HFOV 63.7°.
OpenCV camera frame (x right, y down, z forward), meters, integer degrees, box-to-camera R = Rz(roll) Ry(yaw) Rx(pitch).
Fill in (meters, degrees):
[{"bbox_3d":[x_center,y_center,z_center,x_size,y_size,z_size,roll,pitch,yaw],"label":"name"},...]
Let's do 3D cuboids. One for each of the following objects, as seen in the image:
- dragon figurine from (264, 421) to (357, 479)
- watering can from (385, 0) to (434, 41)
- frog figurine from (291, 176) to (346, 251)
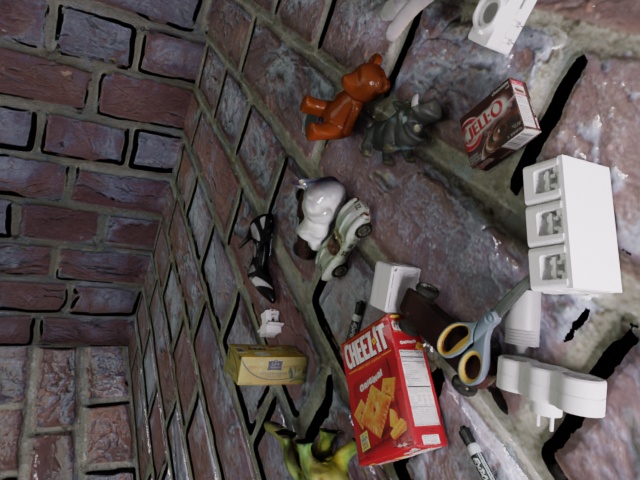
[{"bbox_3d":[-0.007,0.499,1.014,0.406,0.122,0.245,-21,73,59],"label":"dragon figurine"},{"bbox_3d":[0.226,-0.470,0.834,0.342,0.104,0.229,-67,33,24],"label":"watering can"},{"bbox_3d":[0.003,-0.057,1.132,0.137,0.123,0.159,-158,58,-88],"label":"frog figurine"}]
